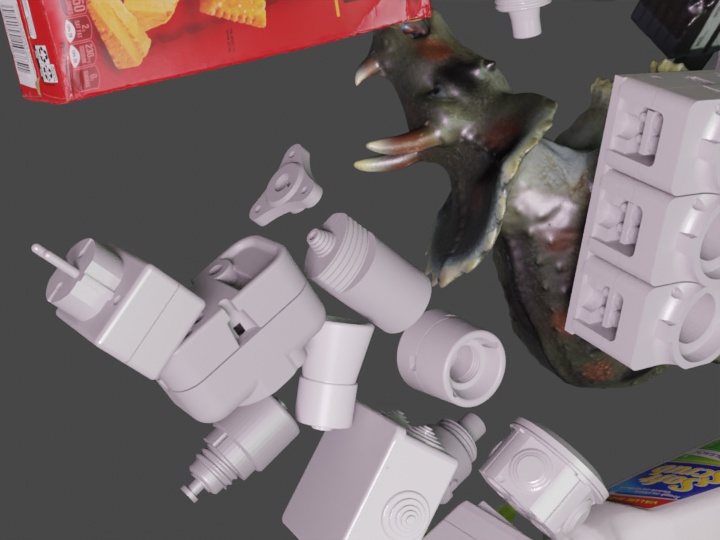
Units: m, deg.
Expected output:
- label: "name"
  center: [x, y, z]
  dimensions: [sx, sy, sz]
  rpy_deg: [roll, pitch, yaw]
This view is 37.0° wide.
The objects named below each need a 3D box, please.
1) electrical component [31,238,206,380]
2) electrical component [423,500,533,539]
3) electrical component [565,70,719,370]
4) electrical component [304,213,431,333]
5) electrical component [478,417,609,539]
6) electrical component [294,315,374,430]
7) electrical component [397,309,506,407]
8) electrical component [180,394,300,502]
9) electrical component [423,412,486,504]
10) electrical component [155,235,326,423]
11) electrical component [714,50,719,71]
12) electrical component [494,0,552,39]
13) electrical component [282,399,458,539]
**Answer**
- label: "electrical component"
  center: [-0.130, 0.010, 0.538]
  dimensions: [0.077, 0.066, 0.047]
  rpy_deg: [39, 80, -34]
- label: "electrical component"
  center: [0.093, 0.204, 0.715]
  dimensions: [0.061, 0.096, 0.061]
  rpy_deg: [-38, 119, -20]
- label: "electrical component"
  center: [0.178, -0.027, 0.588]
  dimensions: [0.089, 0.062, 0.150]
  rpy_deg: [-9, 118, -32]
- label: "electrical component"
  center: [0.000, 0.000, 0.635]
  dimensions: [0.081, 0.043, 0.043]
  rpy_deg: [36, 81, -34]
- label: "electrical component"
  center: [0.124, 0.142, 0.732]
  dimensions: [0.051, 0.080, 0.080]
  rpy_deg: [-47, 122, -9]
- label: "electrical component"
  center: [-0.018, 0.061, 0.635]
  dimensions: [0.044, 0.044, 0.065]
  rpy_deg: [7, 92, -34]
- label: "electrical component"
  center: [0.059, 0.057, 0.686]
  dimensions: [0.055, 0.047, 0.055]
  rpy_deg: [-9, 106, -32]
- label: "electrical component"
  center: [-0.070, 0.101, 0.616]
  dimensions: [0.078, 0.040, 0.040]
  rpy_deg: [-44, 121, -17]
- label: "electrical component"
  center: [0.056, 0.118, 0.703]
  dimensions: [0.062, 0.048, 0.048]
  rpy_deg: [-37, 120, -30]
- label: "electrical component"
  center: [-0.069, 0.035, 0.592]
  dimensions: [0.095, 0.054, 0.059]
  rpy_deg: [-42, 121, -18]
- label: "electrical component"
  center: [0.314, -0.150, 0.774]
  dimensions: [0.061, 0.096, 0.061]
  rpy_deg: [9, 96, -35]
- label: "electrical component"
  center: [0.099, -0.174, 0.658]
  dimensions: [0.043, 0.043, 0.062]
  rpy_deg: [-24, 116, -27]
- label: "electrical component"
  center: [0.006, 0.131, 0.639]
  dimensions: [0.048, 0.100, 0.099]
  rpy_deg: [29, 85, -22]
